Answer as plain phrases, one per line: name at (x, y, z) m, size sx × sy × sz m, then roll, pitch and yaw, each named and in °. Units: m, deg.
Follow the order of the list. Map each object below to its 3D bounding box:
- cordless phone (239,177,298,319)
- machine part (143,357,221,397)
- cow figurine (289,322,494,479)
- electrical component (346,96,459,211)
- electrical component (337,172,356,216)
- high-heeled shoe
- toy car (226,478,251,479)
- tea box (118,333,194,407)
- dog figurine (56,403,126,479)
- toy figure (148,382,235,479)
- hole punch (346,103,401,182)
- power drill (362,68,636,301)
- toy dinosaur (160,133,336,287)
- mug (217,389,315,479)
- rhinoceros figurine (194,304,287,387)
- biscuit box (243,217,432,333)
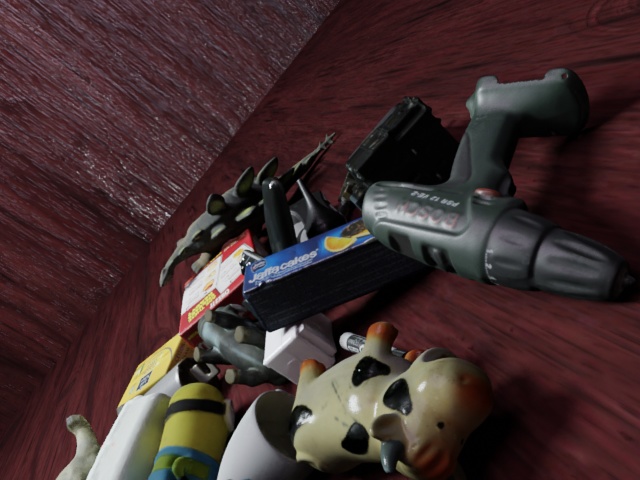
cordless phone at (-0.067, 0.007, 0.724) m, size 0.089 × 0.184 × 0.147 m, roll -13°, pitch 11°, yaw -20°
machine part at (-0.230, 0.253, 0.812) m, size 0.243 × 0.079 × 0.079 m, roll -42°, pitch 22°, yaw 23°
cow figurine at (0.046, 0.134, 0.413) m, size 0.195 × 0.085 × 0.127 m, roll -35°, pitch 26°, yaw 43°
electrical component at (0.099, -0.076, 0.609) m, size 0.134 × 0.115 × 0.058 m, roll -50°, pitch 16°, yaw 6°
electrical component at (0.061, -0.088, 0.819) m, size 0.078 × 0.045 × 0.102 m, roll 108°, pitch -176°, yaw -48°
high-heeled shoe at (-0.002, -0.002, 0.817) m, size 0.086 × 0.145 × 0.248 m, roll -27°, pitch -12°, yaw -8°
toy car at (-0.038, 0.247, 0.400) m, size 0.103 × 0.109 × 0.162 m, roll -24°, pitch 13°, yaw 7°
tea box at (-0.265, 0.237, 0.924) m, size 0.169 × 0.068 × 0.098 m, roll -37°, pitch 24°, yaw 32°
dog figurine at (-0.270, 0.319, 0.687) m, size 0.172 × 0.121 × 0.191 m, roll -13°, pitch 23°, yaw -6°
toy figure at (-0.155, 0.252, 0.632) m, size 0.082 × 0.089 × 0.180 m, roll -29°, pitch 27°, yaw 31°
hole punch at (0.107, -0.099, 0.699) m, size 0.142 × 0.092 × 0.115 m, roll -53°, pitch -13°, yaw 5°
power drill at (0.163, -0.051, 0.461) m, size 0.232 × 0.085 × 0.207 m, roll 9°, pitch 62°, yaw 42°
toy dinosaur at (-0.138, -0.068, 1.063) m, size 0.471 × 0.105 × 0.198 m, roll -45°, pitch 2°, yaw -32°
mug at (-0.056, 0.203, 0.522) m, size 0.107 × 0.081 × 0.110 m, roll -54°, pitch 23°, yaw 18°
rhinoceros figurine at (-0.103, 0.130, 0.709) m, size 0.190 × 0.112 × 0.073 m, roll 15°, pitch 96°, yaw 55°
biscuit box at (0.017, 0.028, 0.582) m, size 0.203 × 0.062 × 0.059 m, roll -23°, pitch 27°, yaw 9°
